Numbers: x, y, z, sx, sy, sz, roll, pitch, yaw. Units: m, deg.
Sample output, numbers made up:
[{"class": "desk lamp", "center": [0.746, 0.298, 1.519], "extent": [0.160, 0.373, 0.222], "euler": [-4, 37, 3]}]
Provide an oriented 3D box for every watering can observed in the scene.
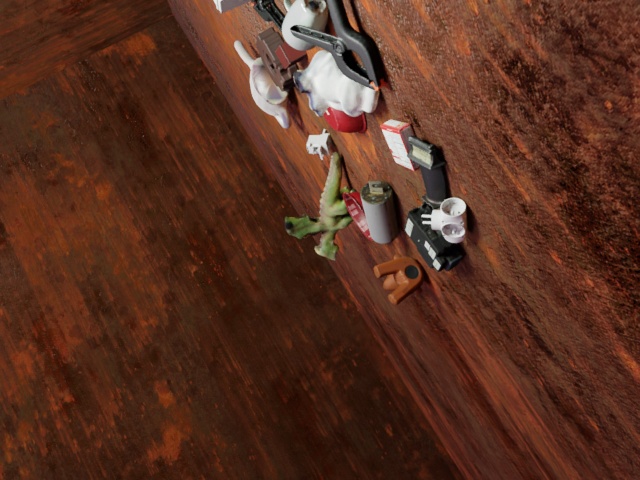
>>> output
[{"class": "watering can", "center": [-0.185, -0.514, 1.638], "extent": [0.347, 0.104, 0.223], "euler": [59, 172, -1]}]

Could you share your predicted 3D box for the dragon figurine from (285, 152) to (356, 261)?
[{"class": "dragon figurine", "center": [0.005, -0.080, 1.594], "extent": [0.125, 0.243, 0.401], "euler": [57, 175, 44]}]

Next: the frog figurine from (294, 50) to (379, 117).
[{"class": "frog figurine", "center": [0.049, -0.309, 1.016], "extent": [0.159, 0.125, 0.134], "euler": [6, 129, 34]}]
